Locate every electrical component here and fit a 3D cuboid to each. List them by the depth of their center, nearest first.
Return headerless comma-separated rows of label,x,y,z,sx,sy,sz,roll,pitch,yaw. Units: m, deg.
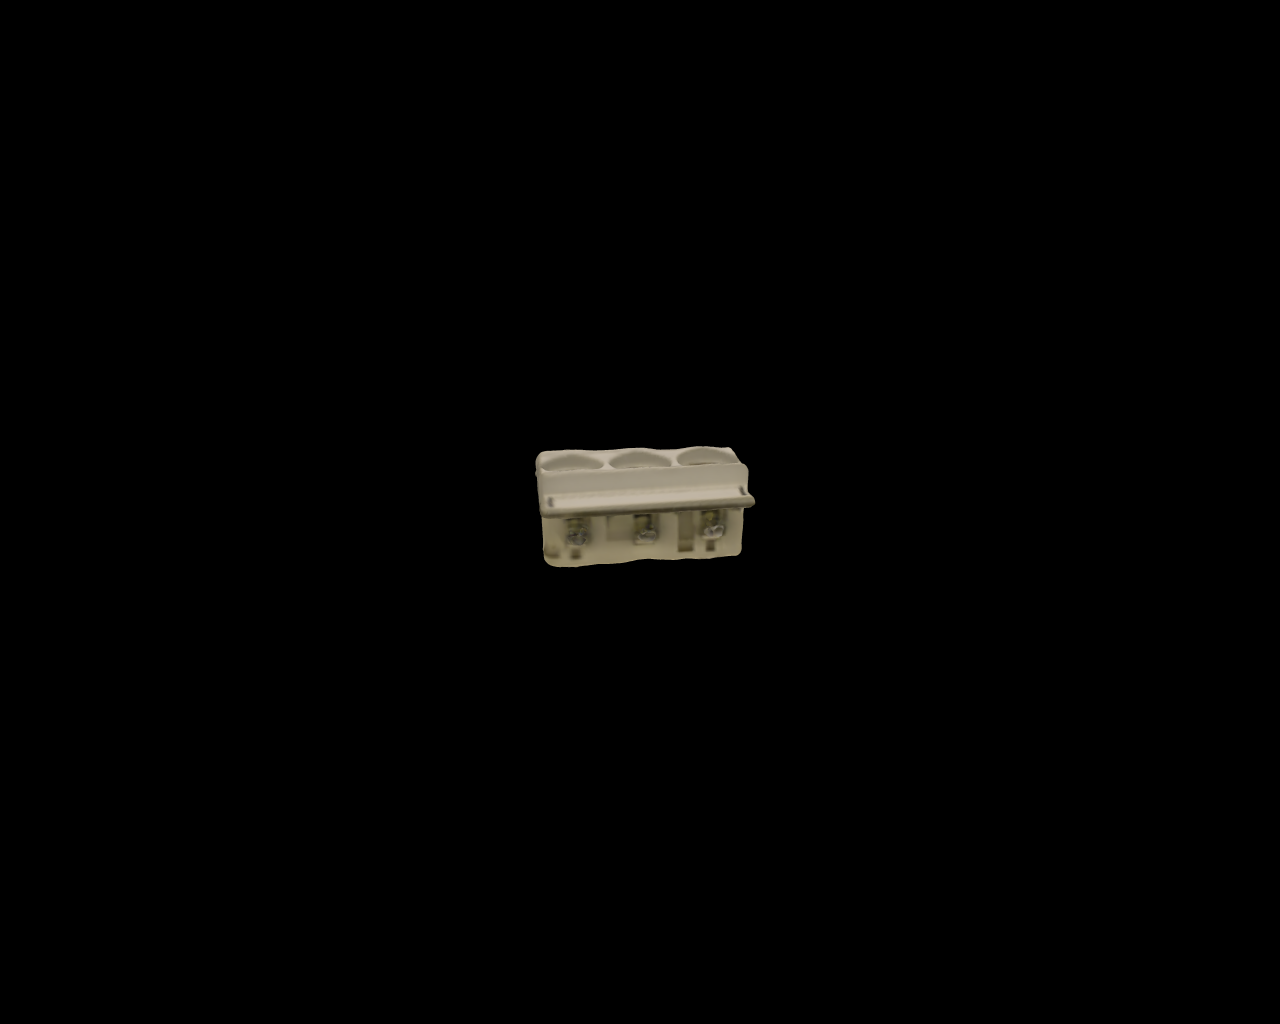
electrical component,0.001,-0.003,0.650,0.121,0.063,0.079,-3,20,-7
